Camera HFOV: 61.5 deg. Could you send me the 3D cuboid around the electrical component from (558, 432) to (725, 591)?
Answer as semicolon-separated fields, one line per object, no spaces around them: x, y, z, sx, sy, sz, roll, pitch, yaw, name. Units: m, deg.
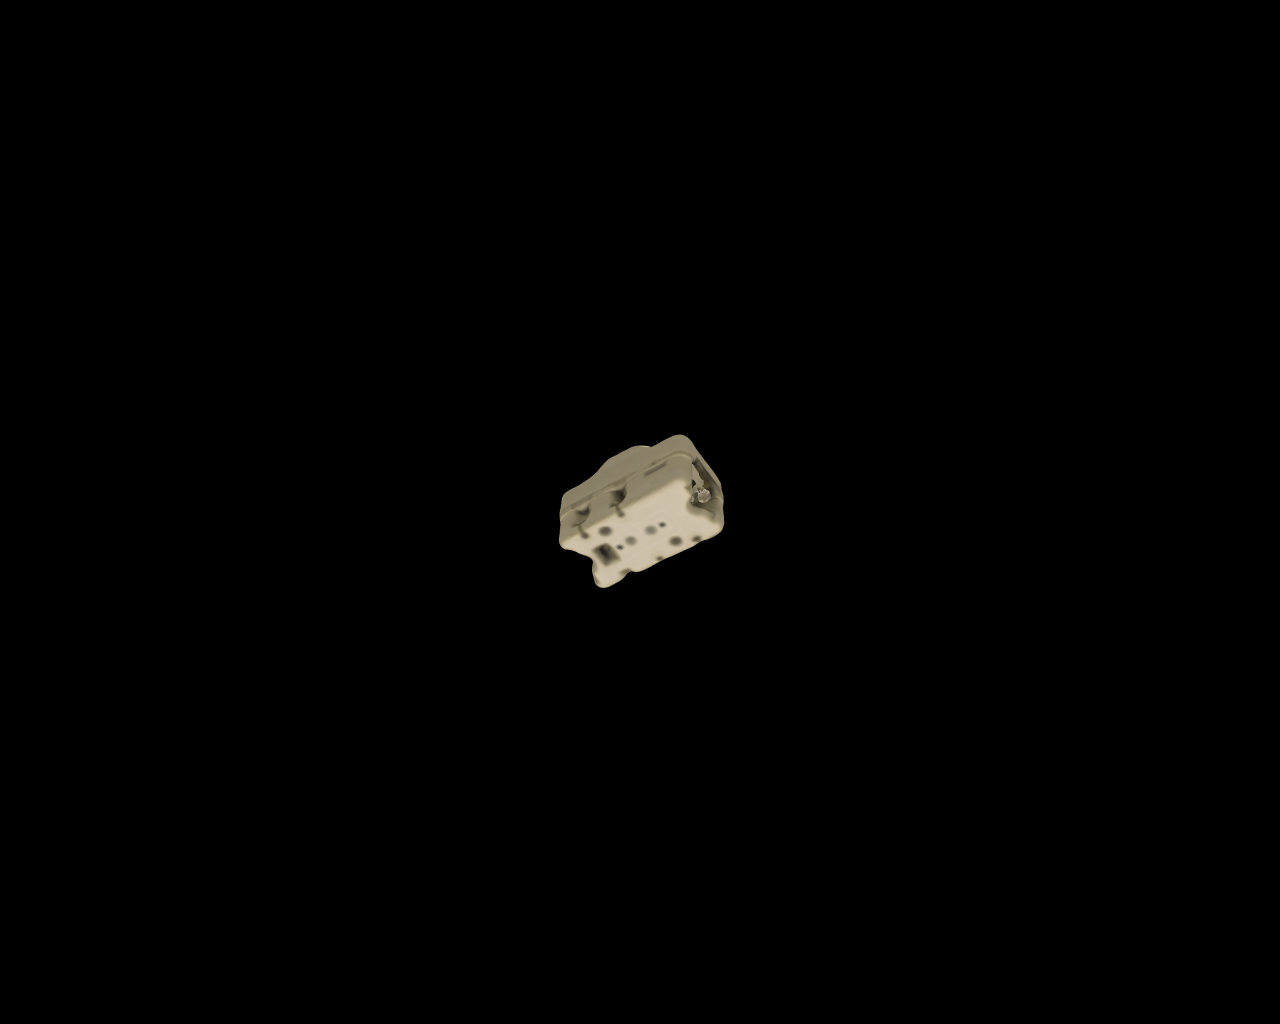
0.001;-0.003;0.650;0.089;0.050;0.056;-27;33;19;electrical component
